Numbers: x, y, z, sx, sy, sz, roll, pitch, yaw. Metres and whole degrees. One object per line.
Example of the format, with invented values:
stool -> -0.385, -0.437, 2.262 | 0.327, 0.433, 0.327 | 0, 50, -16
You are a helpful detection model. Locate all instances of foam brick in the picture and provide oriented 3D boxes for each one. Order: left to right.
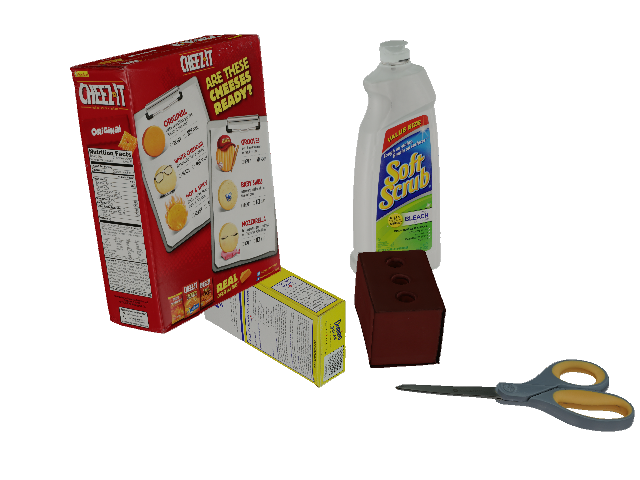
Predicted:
foam brick -> 0.056, 0.048, 0.776 | 0.053, 0.051, 0.078 | -3, 33, -7

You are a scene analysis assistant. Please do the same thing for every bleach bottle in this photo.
bleach bottle -> 0.076, -0.086, 1.144 | 0.102, 0.251, 0.068 | -10, 23, -12

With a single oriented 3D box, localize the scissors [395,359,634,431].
scissors -> 0.171, 0.123, 0.929 | 0.202, 0.016, 0.096 | 11, 29, 7

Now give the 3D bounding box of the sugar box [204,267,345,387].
sugar box -> -0.051, 0.072, 1.111 | 0.048, 0.093, 0.176 | -27, 41, -36

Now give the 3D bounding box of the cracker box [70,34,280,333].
cracker box -> -0.114, -0.052, 0.884 | 0.072, 0.214, 0.163 | 6, 21, 34
